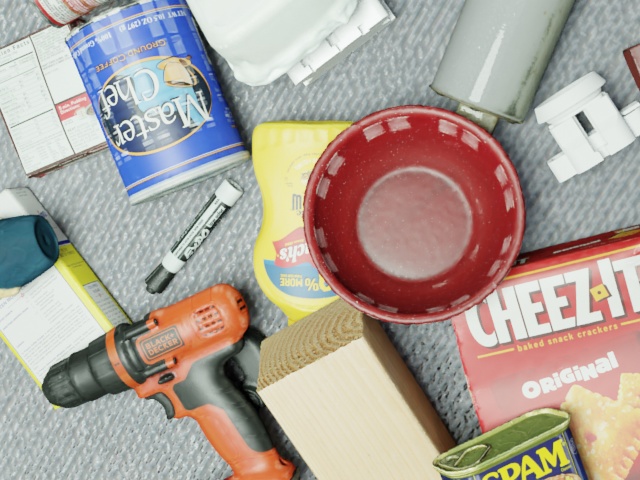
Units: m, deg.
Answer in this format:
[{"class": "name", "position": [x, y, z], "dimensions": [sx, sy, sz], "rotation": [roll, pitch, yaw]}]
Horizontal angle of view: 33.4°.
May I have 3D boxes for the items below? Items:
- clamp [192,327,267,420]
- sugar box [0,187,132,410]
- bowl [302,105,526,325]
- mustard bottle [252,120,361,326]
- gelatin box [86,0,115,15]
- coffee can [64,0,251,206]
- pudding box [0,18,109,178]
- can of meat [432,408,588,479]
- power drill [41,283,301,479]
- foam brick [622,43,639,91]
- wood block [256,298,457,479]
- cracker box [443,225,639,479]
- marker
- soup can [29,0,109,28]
[{"class": "clamp", "position": [-0.060, 0.145, 0.900], "dimensions": [0.210, 0.036, 0.165], "rotation": [35, 103, 2]}, {"class": "sugar box", "position": [-0.241, 0.049, 0.924], "dimensions": [0.093, 0.048, 0.176], "rotation": [-38, 85, 14]}, {"class": "bowl", "position": [0.070, -0.016, 0.795], "dimensions": [0.162, 0.055, 0.162], "rotation": [-1, 82, 7]}, {"class": "mustard bottle", "position": [-0.006, 0.001, 0.856], "dimensions": [0.096, 0.058, 0.192], "rotation": [0, 99, 0]}, {"class": "gelatin box", "position": [-0.175, -0.236, 0.875], "dimensions": [0.089, 0.030, 0.073], "rotation": [-24, 93, 14]}, {"class": "coffee can", "position": [-0.128, -0.110, 0.845], "dimensions": [0.103, 0.102, 0.140], "rotation": [-21, 93, 14]}, {"class": "pudding box", "position": [-0.223, -0.119, 0.899], "dimensions": [0.090, 0.039, 0.113], "rotation": [-20, 91, 15]}, {"class": "can of meat", "position": [0.143, 0.180, 0.761], "dimensions": [0.102, 0.057, 0.084], "rotation": [-22, 94, -16]}, {"class": "power drill", "position": [-0.113, 0.148, 0.860], "dimensions": [0.184, 0.057, 0.187], "rotation": [-25, 95, 13]}, {"class": "foam brick", "position": [0.269, -0.131, 0.779], "dimensions": [0.078, 0.053, 0.051], "rotation": [-22, 93, 15]}, {"class": "wood block", "position": [0.045, 0.155, 0.821], "dimensions": [0.091, 0.090, 0.206], "rotation": [-30, 107, 10]}, {"class": "cracker box", "position": [0.201, 0.112, 0.819], "dimensions": [0.164, 0.072, 0.214], "rotation": [-15, 94, 15]}, {"class": "marker", "position": [-0.108, -0.001, 0.899], "dimensions": [0.020, 0.020, 0.121], "rotation": [41, 104, 4]}, {"class": "soup can", "position": [-0.175, -0.216, 0.826], "dimensions": [0.102, 0.068, 0.068], "rotation": [-22, 93, 13]}]
